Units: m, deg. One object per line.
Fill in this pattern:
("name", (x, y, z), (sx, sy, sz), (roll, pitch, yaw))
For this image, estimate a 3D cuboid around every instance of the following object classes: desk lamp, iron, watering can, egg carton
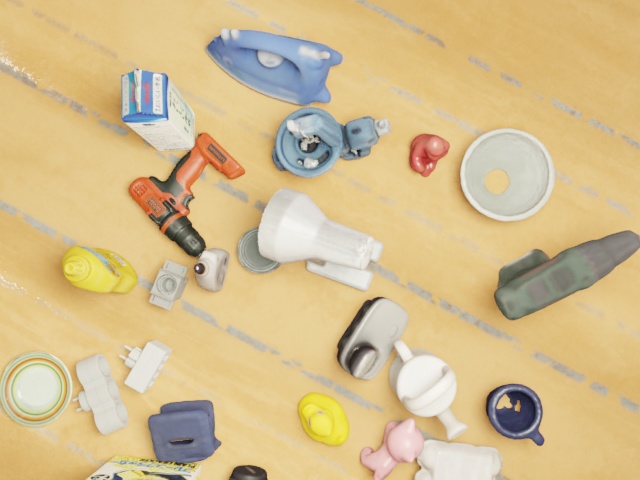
("desk lamp", (0.009, 0.003, 0.956), (0.203, 0.213, 0.118), (20, 86, 2))
("iron", (-0.093, -0.332, 1.018), (0.258, 0.141, 0.119), (15, 86, 1))
("watering can", (0.180, 0.244, 0.947), (0.173, 0.194, 0.101), (35, 86, 3))
("egg carton", (0.240, 0.407, 0.997), (0.150, 0.069, 0.107), (6, 86, 1))

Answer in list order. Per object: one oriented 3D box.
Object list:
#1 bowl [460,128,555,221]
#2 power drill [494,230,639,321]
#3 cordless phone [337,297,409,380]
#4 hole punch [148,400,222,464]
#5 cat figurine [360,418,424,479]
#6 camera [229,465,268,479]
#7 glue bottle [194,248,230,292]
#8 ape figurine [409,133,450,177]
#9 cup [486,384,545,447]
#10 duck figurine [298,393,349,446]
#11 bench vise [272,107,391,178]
("bowl", (0.329, -0.112, 1.035), (0.167, 0.074, 0.167), (0, 86, 0))
("power drill", (0.386, 0.055, 0.955), (0.229, 0.208, 0.075), (-30, 86, -2))
("cordless phone", (0.092, 0.168, 0.958), (0.094, 0.185, 0.148), (29, 86, 3))
("hole punch", (-0.234, 0.337, 0.992), (0.108, 0.091, 0.101), (-6, 85, 0))
("cat figurine", (0.130, 0.362, 0.977), (0.067, 0.117, 0.128), (40, 87, 3))
("camera", (-0.114, 0.467, 0.977), (0.143, 0.101, 0.137), (8, 86, 1))
("glue bottle", (-0.189, 0.049, 0.973), (0.037, 0.173, 0.078), (14, 86, 2))
("ape figurine", (0.199, -0.161, 1.030), (0.078, 0.092, 0.076), (-18, 86, -1))
("cup", (0.335, 0.299, 0.993), (0.092, 0.095, 0.118), (-40, 86, -3))
("duck figurine", (0.007, 0.319, 0.996), (0.077, 0.086, 0.104), (-45, 87, -3))
("bench vise", (0.012, -0.188, 0.968), (0.207, 0.219, 0.121), (-31, 86, -2))
